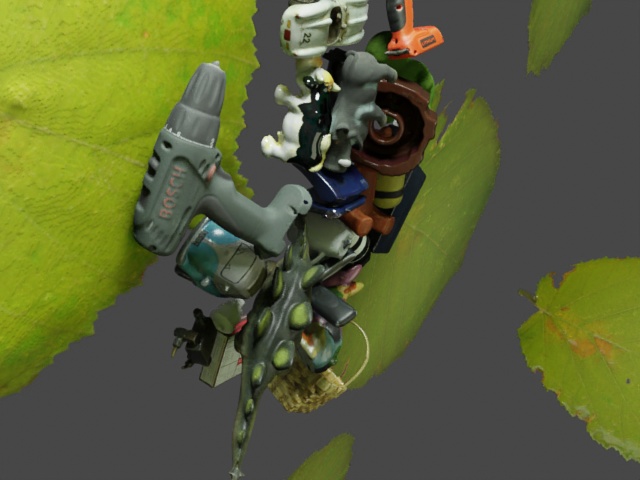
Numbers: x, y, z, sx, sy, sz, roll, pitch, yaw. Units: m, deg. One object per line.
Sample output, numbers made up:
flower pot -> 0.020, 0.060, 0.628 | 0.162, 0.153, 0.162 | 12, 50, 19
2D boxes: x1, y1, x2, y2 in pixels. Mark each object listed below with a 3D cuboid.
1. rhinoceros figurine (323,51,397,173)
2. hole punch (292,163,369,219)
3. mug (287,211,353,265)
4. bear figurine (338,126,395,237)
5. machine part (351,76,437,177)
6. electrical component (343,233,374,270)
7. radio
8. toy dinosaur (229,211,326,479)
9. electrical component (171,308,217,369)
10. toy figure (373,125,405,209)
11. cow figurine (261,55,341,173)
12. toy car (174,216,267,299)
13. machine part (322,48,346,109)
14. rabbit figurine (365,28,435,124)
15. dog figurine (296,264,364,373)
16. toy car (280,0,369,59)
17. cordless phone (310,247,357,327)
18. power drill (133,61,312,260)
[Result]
rhinoceros figurine -> 0.051, -0.196, 0.841 | 0.112, 0.073, 0.190 | -25, 139, -52
hole punch -> 0.015, -0.099, 0.922 | 0.142, 0.116, 0.092 | -26, 129, -53
mug -> -0.002, -0.003, 0.986 | 0.109, 0.107, 0.080 | -57, 154, -16
bear figurine -> 0.102, -0.120, 1.051 | 0.120, 0.132, 0.195 | -1, 123, -51
machine part -> 0.116, -0.200, 0.936 | 0.056, 0.179, 0.179 | -67, 169, -54
electrical component -> 0.075, 0.031, 1.216 | 0.048, 0.075, 0.119 | -41, 144, -39
radio -> 0.166, -0.081, 1.287 | 0.229, 0.073, 0.131 | -64, 157, 7
toy dinosaur -> -0.073, 0.140, 0.830 | 0.198, 0.105, 0.471 | 119, -16, -63
electrical component -> -0.198, 0.162, 0.850 | 0.102, 0.045, 0.078 | 80, 15, -58
toy figure -> 0.150, -0.152, 1.156 | 0.082, 0.089, 0.180 | -22, 137, -46
cow figurine -> -0.016, -0.187, 0.778 | 0.068, 0.098, 0.167 | -3, 114, -58
toy car -> -0.130, 0.041, 0.784 | 0.109, 0.103, 0.161 | -54, 153, -17
machine part -> 0.018, -0.236, 0.869 | 0.084, 0.039, 0.138 | -23, 137, -48
rabbit figurine -> 0.148, -0.311, 0.963 | 0.159, 0.121, 0.170 | -61, 142, -12
dog figurine -> 0.023, 0.148, 1.123 | 0.219, 0.192, 0.108 | -36, 142, -18
toy car -> 0.014, -0.308, 0.760 | 0.202, 0.056, 0.073 | -37, 145, -44
cordless phone -> 0.028, 0.079, 1.003 | 0.146, 0.184, 0.088 | -32, 129, -20
power drill -> -0.110, -0.071, 0.662 | 0.207, 0.086, 0.232 | 24, 100, -44
